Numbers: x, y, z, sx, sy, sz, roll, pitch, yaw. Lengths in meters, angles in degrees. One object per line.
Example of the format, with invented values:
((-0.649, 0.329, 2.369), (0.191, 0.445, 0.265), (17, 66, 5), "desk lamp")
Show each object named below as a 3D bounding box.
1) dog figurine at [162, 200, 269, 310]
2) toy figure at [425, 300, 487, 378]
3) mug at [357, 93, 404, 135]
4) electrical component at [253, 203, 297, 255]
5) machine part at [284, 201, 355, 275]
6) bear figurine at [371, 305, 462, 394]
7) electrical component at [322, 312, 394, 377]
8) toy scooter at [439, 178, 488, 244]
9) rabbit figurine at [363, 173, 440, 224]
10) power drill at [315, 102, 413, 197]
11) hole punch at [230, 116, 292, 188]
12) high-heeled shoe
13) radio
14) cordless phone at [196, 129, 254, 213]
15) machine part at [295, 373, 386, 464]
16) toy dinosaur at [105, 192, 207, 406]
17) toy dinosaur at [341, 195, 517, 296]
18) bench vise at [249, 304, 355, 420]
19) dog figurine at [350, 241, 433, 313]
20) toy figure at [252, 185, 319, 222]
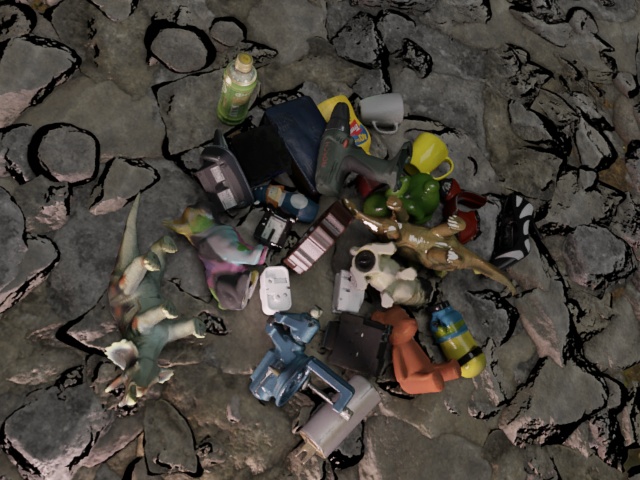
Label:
((-0.225, 0.026, 1.111), (0.219, 0.108, 0.191), (23, 94, 7), "dog figurine")
((0.306, 0.224, 1.215), (0.082, 0.089, 0.180), (-21, 82, -15), "toy figure")
((0.149, -0.312, 1.350), (0.107, 0.081, 0.109), (-3, 78, -7), "mug")
((-0.107, -0.013, 1.186), (0.075, 0.048, 0.119), (22, 105, -6), "electrical component")
((-0.002, -0.003, 1.151), (0.056, 0.179, 0.179), (43, 67, -4), "machine part")
((0.203, 0.227, 1.168), (0.120, 0.132, 0.196), (-8, 78, -48), "bear figurine")
((0.075, 0.216, 1.134), (0.134, 0.058, 0.115), (11, 81, 24), "electrical component")
((0.361, -0.068, 1.334), (0.135, 0.075, 0.184), (4, 67, -16), "toy scooter")
((0.189, -0.086, 1.256), (0.170, 0.159, 0.121), (-16, 88, -9), "rabbit figurine")
((0.095, -0.196, 1.181), (0.207, 0.086, 0.232), (16, 73, 14), "power drill")
((-0.134, -0.187, 1.203), (0.116, 0.092, 0.142), (-23, 85, -16), "hole punch")
((0.461, -0.016, 1.344), (0.249, 0.086, 0.145), (-31, 81, -27), "high-heeled shoe")
((-0.031, -0.219, 1.267), (0.131, 0.073, 0.229), (-29, 85, -23), "radio")
((-0.208, -0.158, 1.186), (0.089, 0.146, 0.184), (-20, 35, 3), "cordless phone")
((0.042, 0.358, 1.102), (0.243, 0.079, 0.079), (-41, 88, -23), "machine part")
((-0.349, 0.120, 1.037), (0.192, 0.131, 0.405), (-31, 62, 15), "toy dinosaur")
((0.255, 0.018, 1.202), (0.471, 0.198, 0.105), (26, 73, -1), "toy dinosaur")
((-0.020, 0.255, 1.070), (0.241, 0.128, 0.223), (35, 80, 18), "bench vise")
((0.159, 0.083, 1.201), (0.121, 0.190, 0.172), (-41, 66, 10), "dog figurine")
((-0.079, -0.089, 1.220), (0.154, 0.057, 0.064), (22, 33, -7), "toy figure")
